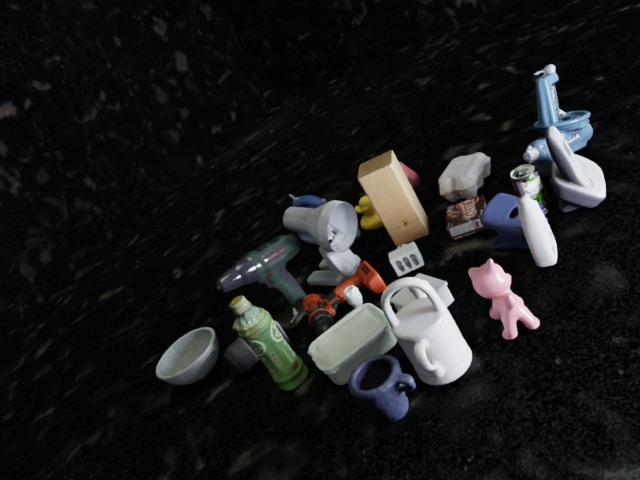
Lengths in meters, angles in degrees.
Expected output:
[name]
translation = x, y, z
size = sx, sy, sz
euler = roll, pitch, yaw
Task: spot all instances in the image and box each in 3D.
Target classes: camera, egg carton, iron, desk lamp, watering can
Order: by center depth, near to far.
[watering can]
translation = 0.168, 0.137, 0.960
size = 0.101, 0.194, 0.172
euler = -31, 24, 2
[camera]
translation = -0.163, 0.227, 1.305
size = 0.137, 0.101, 0.142
euler = -42, 26, -22
[desk lamp]
translation = 0.013, 0.005, 1.380
size = 0.202, 0.214, 0.118
euler = -5, 36, 46
[egg carton]
translation = 0.368, -0.162, 1.453
size = 0.107, 0.069, 0.150
euler = -7, 34, 43
[iron]
translation = 0.006, -0.072, 1.628
size = 0.119, 0.142, 0.257
euler = -43, 26, -24

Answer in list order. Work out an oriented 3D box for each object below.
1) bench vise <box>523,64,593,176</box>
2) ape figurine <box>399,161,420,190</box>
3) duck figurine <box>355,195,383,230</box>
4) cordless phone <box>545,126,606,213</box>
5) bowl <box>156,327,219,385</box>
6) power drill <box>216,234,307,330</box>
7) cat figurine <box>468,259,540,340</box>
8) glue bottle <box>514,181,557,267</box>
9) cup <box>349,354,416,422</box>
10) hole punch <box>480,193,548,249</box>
[bench vise]
translation = 0.524, -0.265, 1.277
size = 0.121, 0.220, 0.208
euler = -8, 33, 43
[ape figurine]
translation = 0.236, -0.182, 1.623
size = 0.076, 0.092, 0.078
euler = -17, 28, 31
[duck figurine]
translation = 0.143, -0.083, 1.551
size = 0.104, 0.086, 0.077
euler = -17, 28, 30
[cordless phone]
translation = 0.501, -0.164, 1.152
size = 0.094, 0.185, 0.148
euler = -18, 27, 29
[bowl]
translation = -0.305, 0.293, 1.381
size = 0.167, 0.075, 0.167
euler = -26, 24, 13
[power drill]
translation = -0.110, 0.104, 1.343
size = 0.075, 0.209, 0.230
euler = 0, 39, 50
[cat figurine]
translation = 0.307, 0.089, 0.982
size = 0.067, 0.118, 0.127
euler = -30, 24, 5
[glue bottle]
translation = 0.391, -0.036, 1.053
size = 0.037, 0.173, 0.078
euler = -16, 28, 32
[cup]
translation = 0.116, 0.249, 0.931
size = 0.117, 0.095, 0.092
euler = -9, 32, 41
[hole punch]
translation = 0.395, -0.043, 1.164
size = 0.100, 0.091, 0.109
euler = -4, 36, 47
